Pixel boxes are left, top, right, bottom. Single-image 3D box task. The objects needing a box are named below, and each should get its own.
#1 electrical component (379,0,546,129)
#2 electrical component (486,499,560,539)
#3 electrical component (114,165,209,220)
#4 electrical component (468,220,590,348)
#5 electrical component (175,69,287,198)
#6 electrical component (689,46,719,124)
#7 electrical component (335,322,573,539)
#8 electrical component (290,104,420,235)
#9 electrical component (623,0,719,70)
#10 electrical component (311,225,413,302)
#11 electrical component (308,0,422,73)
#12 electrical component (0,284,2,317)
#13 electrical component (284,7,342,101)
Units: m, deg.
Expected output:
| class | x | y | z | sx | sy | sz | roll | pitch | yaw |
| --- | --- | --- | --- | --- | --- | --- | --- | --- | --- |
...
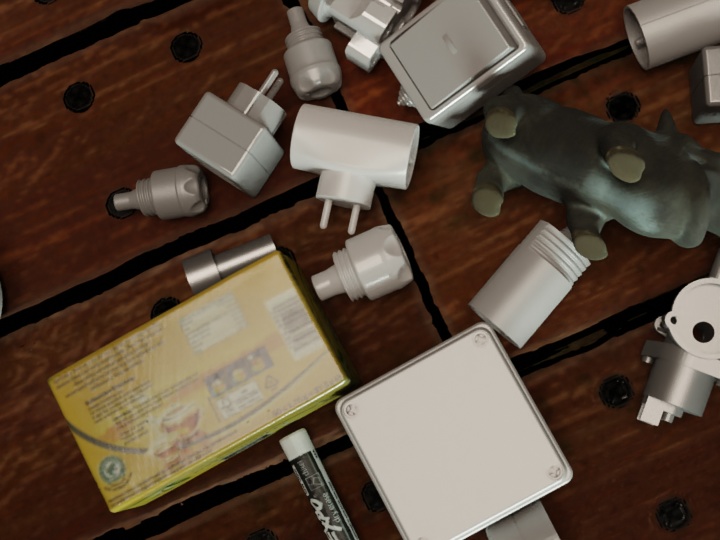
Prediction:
| class | x | y | z | sx | sy | sz | roll | pitch | yaw |
| --- | --- | --- | --- | --- | --- | --- | --- | --- | --- |
| electrical component | 0.059 | -0.135 | 0.685 | 0.096 | 0.061 | 0.061 | -35 | 80 | 19 |
| electrical component | 0.140 | 0.202 | 0.647 | 0.074 | 0.052 | 0.138 | -27 | 81 | 3 |
| electrical component | -0.134 | -0.050 | 0.720 | 0.061 | 0.035 | 0.035 | -9 | 82 | 7 |
| electrical component | 0.111 | 0.005 | 0.679 | 0.043 | 0.043 | 0.081 | 40 | 89 | 10 |
| electrical component | -0.074 | -0.096 | 0.702 | 0.047 | 0.065 | 0.076 | 33 | 87 | 9 |
| electrical component | 0.255 | -0.099 | 0.673 | 0.083 | 0.047 | 0.075 | -3 | 83 | 6 |
| electrical component | 0.058 | 0.105 | 0.667 | 0.109 | 0.056 | 0.108 | -29 | 81 | 3 |
| electrical component | -0.007 | -0.063 | 0.701 | 0.077 | 0.043 | 0.079 | 12 | 84 | 8 |
| electrical component | 0.215 | -0.162 | 0.687 | 0.081 | 0.043 | 0.043 | -20 | 81 | 4 |
| electrical component | 0.000 | 0.000 | 0.693 | 0.062 | 0.043 | 0.043 | -23 | 81 | 5 |
| electrical component | 0.004 | -0.179 | 0.708 | 0.057 | 0.058 | 0.078 | 34 | 88 | 7 |
| electrical component | -0.293 | 0.021 | 0.717 | 0.108 | 0.060 | 0.108 | -1 | 83 | 7 |
| electrical component | -0.035 | -0.146 | 0.720 | 0.035 | 0.035 | 0.061 | -18 | 79 | 4 |
